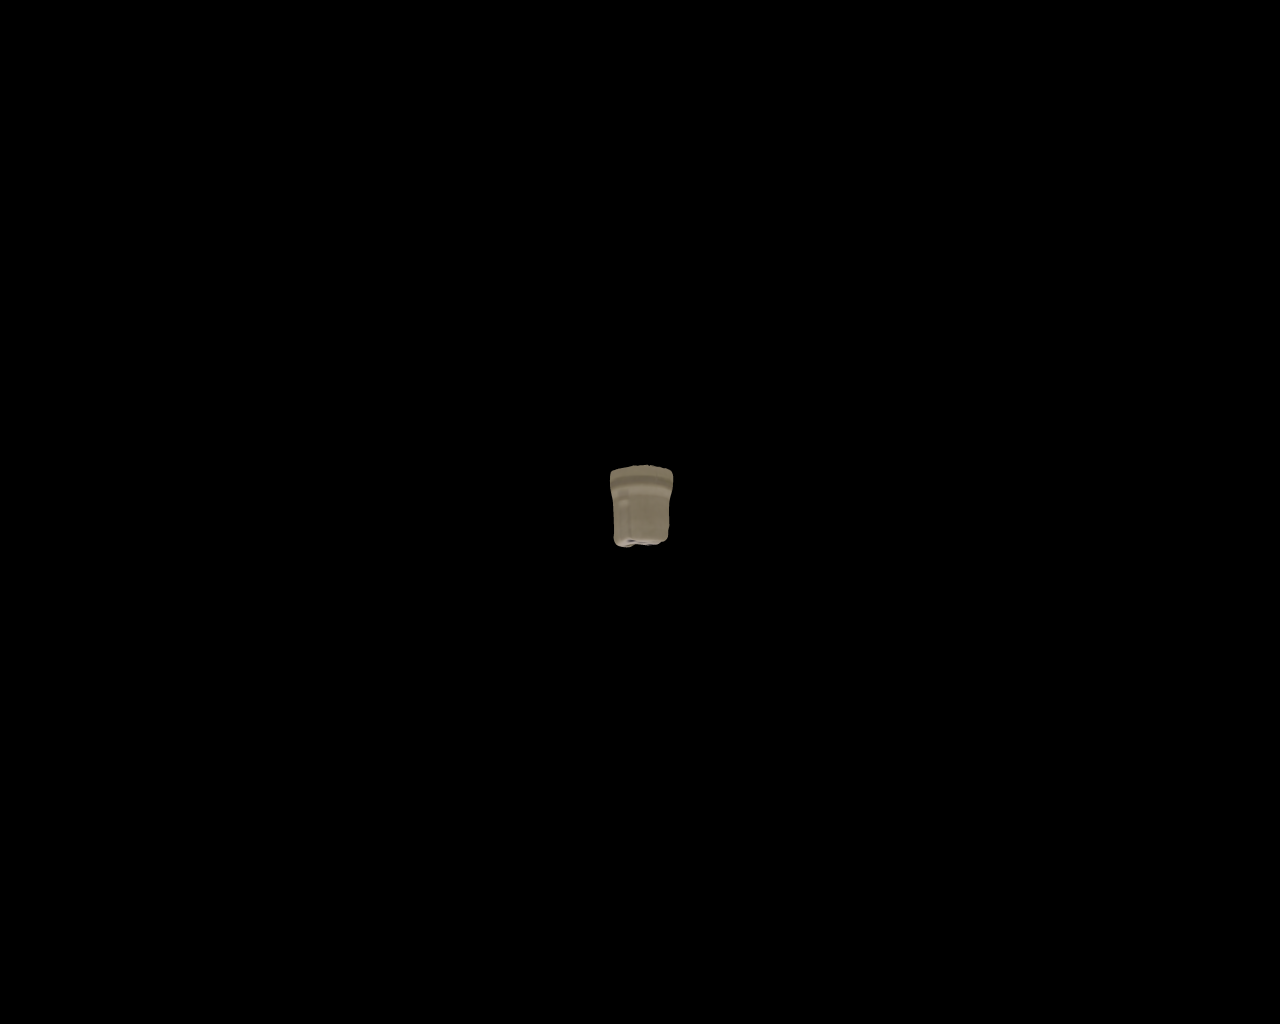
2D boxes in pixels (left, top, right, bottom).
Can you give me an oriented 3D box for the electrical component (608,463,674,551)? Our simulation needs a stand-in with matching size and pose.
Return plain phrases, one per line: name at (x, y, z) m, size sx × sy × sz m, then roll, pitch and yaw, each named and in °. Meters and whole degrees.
electrical component at (0.001, -0.003, 0.650) m, size 0.040 × 0.046 × 0.040 m, roll 0°, pitch -14°, yaw 0°
